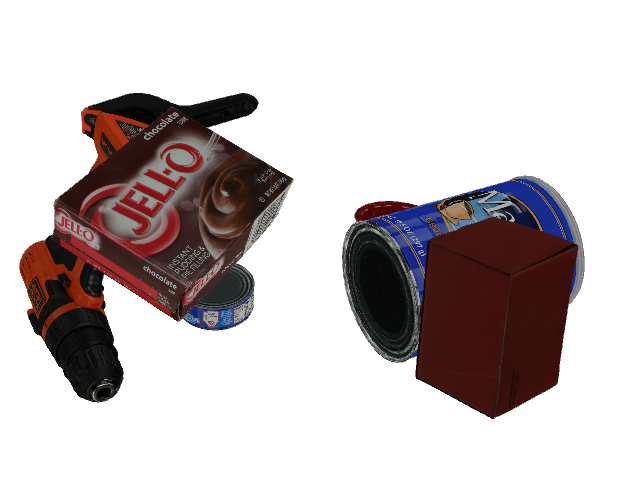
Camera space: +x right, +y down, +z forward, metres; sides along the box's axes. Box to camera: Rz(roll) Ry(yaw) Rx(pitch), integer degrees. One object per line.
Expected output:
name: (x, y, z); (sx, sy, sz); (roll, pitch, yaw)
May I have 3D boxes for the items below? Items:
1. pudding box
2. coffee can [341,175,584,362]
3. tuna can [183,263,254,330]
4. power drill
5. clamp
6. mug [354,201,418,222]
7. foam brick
pudding box: (-0.083, -0.018, 0.610); (0.090, 0.039, 0.113); (32, 44, 10)
coffee can: (0.101, 0.019, 0.763); (0.140, 0.103, 0.103); (-16, 6, -24)
tuna can: (-0.115, 0.060, 1.168); (0.086, 0.034, 0.086); (2, 36, -1)
power drill: (-0.171, 0.009, 0.839); (0.057, 0.188, 0.185); (14, 25, -40)
clamp: (-0.139, -0.111, 1.027); (0.171, 0.120, 0.039); (16, -45, -2)
mug: (0.093, 0.013, 1.186); (0.117, 0.081, 0.093); (5, 26, 3)
foam brick: (0.083, 0.035, 0.512); (0.052, 0.078, 0.051); (-18, 31, -39)
